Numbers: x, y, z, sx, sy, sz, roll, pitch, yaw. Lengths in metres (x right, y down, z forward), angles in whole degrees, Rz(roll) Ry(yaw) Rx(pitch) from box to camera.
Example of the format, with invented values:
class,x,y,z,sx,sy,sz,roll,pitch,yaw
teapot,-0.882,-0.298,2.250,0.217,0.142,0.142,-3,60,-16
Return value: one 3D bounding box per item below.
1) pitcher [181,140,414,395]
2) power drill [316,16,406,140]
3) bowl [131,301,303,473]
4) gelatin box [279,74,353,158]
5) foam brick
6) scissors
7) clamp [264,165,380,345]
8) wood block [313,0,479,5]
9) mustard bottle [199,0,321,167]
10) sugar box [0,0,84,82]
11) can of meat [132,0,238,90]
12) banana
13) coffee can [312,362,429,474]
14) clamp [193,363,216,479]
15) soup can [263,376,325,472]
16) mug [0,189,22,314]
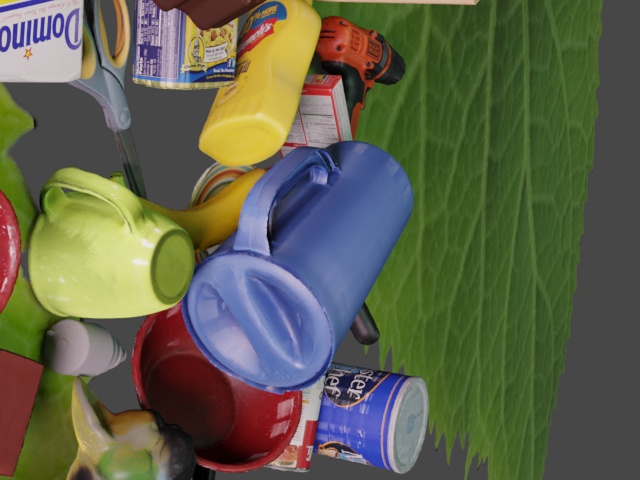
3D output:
class,x,y,z,sx,sy,sz,roll,pitch,yaw
pitcher,-0.006,0.001,0.916,0.145,0.149,0.242,45,39,-6
power drill,0.039,-0.138,1.170,0.184,0.057,0.187,9,86,-62
bowl,-0.095,0.126,0.900,0.161,0.055,0.162,20,51,-27
gelatin box,-0.009,-0.120,1.049,0.030,0.073,0.089,-57,145,-43
foam brick,-0.221,0.107,0.685,0.051,0.053,0.078,35,67,-62
scissors,-0.163,-0.095,0.796,0.096,0.016,0.202,-33,126,-56
clamp,0.001,0.004,1.079,0.209,0.036,0.164,44,27,-45
wood block,0.055,-0.275,0.985,0.090,0.206,0.090,-51,141,-49
mustard bottle,-0.044,-0.160,0.938,0.058,0.096,0.191,33,57,-27
sugar box,-0.191,-0.189,0.676,0.093,0.048,0.176,-18,111,-62
can of meat,-0.106,-0.165,0.852,0.101,0.058,0.084,-19,116,-62
banana,-0.101,-0.023,0.885,0.197,0.037,0.070,-8,112,-59
coffee can,0.034,0.185,1.145,0.102,0.140,0.103,-28,122,-60
clamp,-0.109,0.152,0.955,0.120,0.039,0.171,62,36,-52
soup can,-0.035,0.178,1.082,0.068,0.069,0.102,21,78,-64
mug,-0.226,0.008,0.613,0.117,0.082,0.093,21,78,-64
